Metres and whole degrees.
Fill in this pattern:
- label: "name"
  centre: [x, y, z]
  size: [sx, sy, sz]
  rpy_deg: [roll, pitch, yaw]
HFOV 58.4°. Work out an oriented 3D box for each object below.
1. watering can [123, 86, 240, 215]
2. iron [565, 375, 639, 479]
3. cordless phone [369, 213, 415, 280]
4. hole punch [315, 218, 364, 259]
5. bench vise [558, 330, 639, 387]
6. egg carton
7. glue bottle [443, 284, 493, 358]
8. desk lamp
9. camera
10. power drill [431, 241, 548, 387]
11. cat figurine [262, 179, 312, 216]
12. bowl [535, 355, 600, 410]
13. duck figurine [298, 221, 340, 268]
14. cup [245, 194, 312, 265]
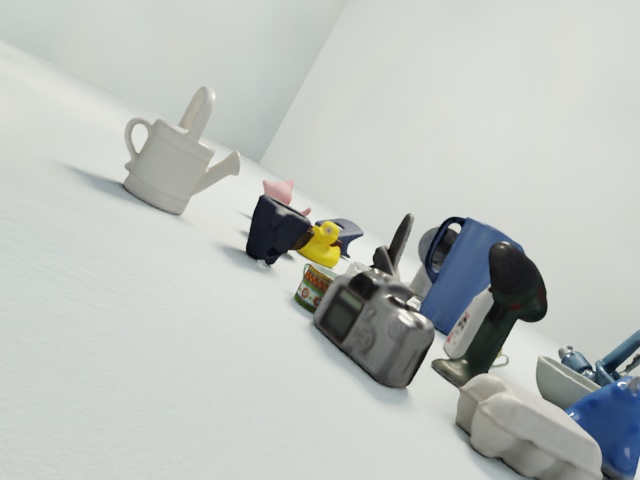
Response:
- label: "watering can"
  centre: [-0.206, -0.143, 0.882]
  size: [0.100, 0.194, 0.174]
  rpy_deg: [35, 8, 41]
- label: "iron"
  centre: [0.431, 0.255, 0.840]
  size: [0.118, 0.141, 0.259]
  rpy_deg: [33, 7, 30]
- label: "cordless phone"
  centre: [0.191, 0.023, 1.397]
  size: [0.094, 0.185, 0.148]
  rpy_deg: [31, 6, 9]
- label: "hole punch"
  centre: [0.043, -0.016, 1.469]
  size: [0.101, 0.091, 0.108]
  rpy_deg: [23, 9, -45]
- label: "bench vise"
  centre: [0.580, 0.255, 1.156]
  size: [0.206, 0.219, 0.122]
  rpy_deg: [34, 8, 37]
- label: "egg carton"
  centre: [0.221, 0.206, 0.615]
  size: [0.150, 0.069, 0.107]
  rpy_deg: [29, 6, -9]
- label: "glue bottle"
  centre: [0.274, 0.129, 0.990]
  size: [0.037, 0.173, 0.078]
  rpy_deg: [29, 6, -6]
- label: "desk lamp"
  centre: [0.296, 0.058, 1.466]
  size: [0.117, 0.213, 0.204]
  rpy_deg: [31, 6, 12]
- label: "camera"
  centre: [0.089, 0.102, 0.698]
  size: [0.137, 0.101, 0.142]
  rpy_deg: [24, 9, -44]
- label: "power drill"
  centre: [0.254, 0.117, 0.831]
  size: [0.075, 0.208, 0.231]
  rpy_deg: [34, 8, 37]
- label: "cat figurine"
  centre: [-0.081, -0.078, 1.279]
  size: [0.127, 0.117, 0.067]
  rpy_deg: [30, 6, 5]
- label: "bowl"
  centre: [0.455, 0.284, 1.033]
  size: [0.167, 0.074, 0.167]
  rpy_deg: [29, 6, -3]
- label: "duck figurine"
  centre: [0.011, 0.004, 1.190]
  size: [0.105, 0.086, 0.077]
  rpy_deg: [23, 9, -46]
- label: "cup"
  centre: [-0.073, -0.009, 0.874]
  size: [0.091, 0.095, 0.118]
  rpy_deg: [29, 6, -1]
